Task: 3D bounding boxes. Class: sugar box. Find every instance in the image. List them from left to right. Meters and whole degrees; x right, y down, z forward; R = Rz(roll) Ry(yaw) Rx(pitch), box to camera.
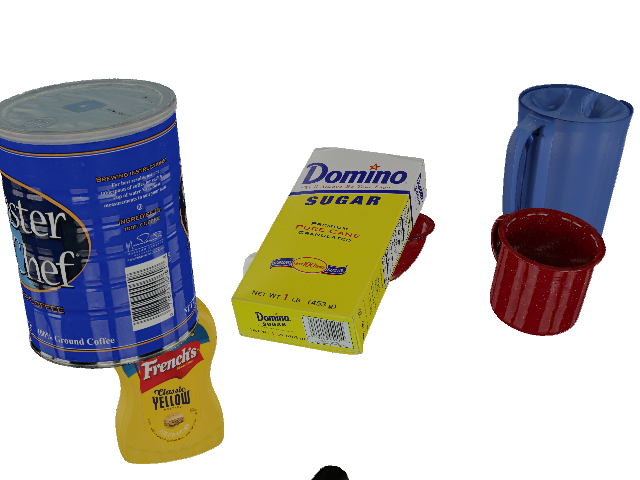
[{"bbox_3d":[0.011,0.001,0.788,0.093,0.048,0.176,8,47,18],"label":"sugar box"}]

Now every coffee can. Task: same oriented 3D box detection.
[{"bbox_3d":[-0.127,-0.012,0.616,0.103,0.140,0.103,-3,24,1],"label":"coffee can"}]

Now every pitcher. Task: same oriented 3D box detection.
[{"bbox_3d":[0.286,-0.058,1.301,0.149,0.243,0.145,4,27,2],"label":"pitcher"}]

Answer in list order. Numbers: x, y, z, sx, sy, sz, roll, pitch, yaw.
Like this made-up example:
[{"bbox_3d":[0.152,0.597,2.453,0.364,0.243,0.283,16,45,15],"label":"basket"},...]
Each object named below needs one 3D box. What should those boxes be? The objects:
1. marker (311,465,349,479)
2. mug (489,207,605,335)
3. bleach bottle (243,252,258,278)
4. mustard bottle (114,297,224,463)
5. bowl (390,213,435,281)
[{"bbox_3d":[-0.020,0.132,0.470,0.020,0.020,0.120,0,17,32],"label":"marker"},{"bbox_3d":[0.190,0.023,0.953,0.093,0.081,0.117,-16,41,-28],"label":"mug"},{"bbox_3d":[0.017,0.000,1.321,0.103,0.068,0.250,16,36,28],"label":"bleach bottle"},{"bbox_3d":[-0.139,0.100,0.945,0.096,0.192,0.058,-8,20,-16],"label":"mustard bottle"},{"bbox_3d":[0.037,0.008,1.098,0.162,0.055,0.162,-2,15,0],"label":"bowl"}]
